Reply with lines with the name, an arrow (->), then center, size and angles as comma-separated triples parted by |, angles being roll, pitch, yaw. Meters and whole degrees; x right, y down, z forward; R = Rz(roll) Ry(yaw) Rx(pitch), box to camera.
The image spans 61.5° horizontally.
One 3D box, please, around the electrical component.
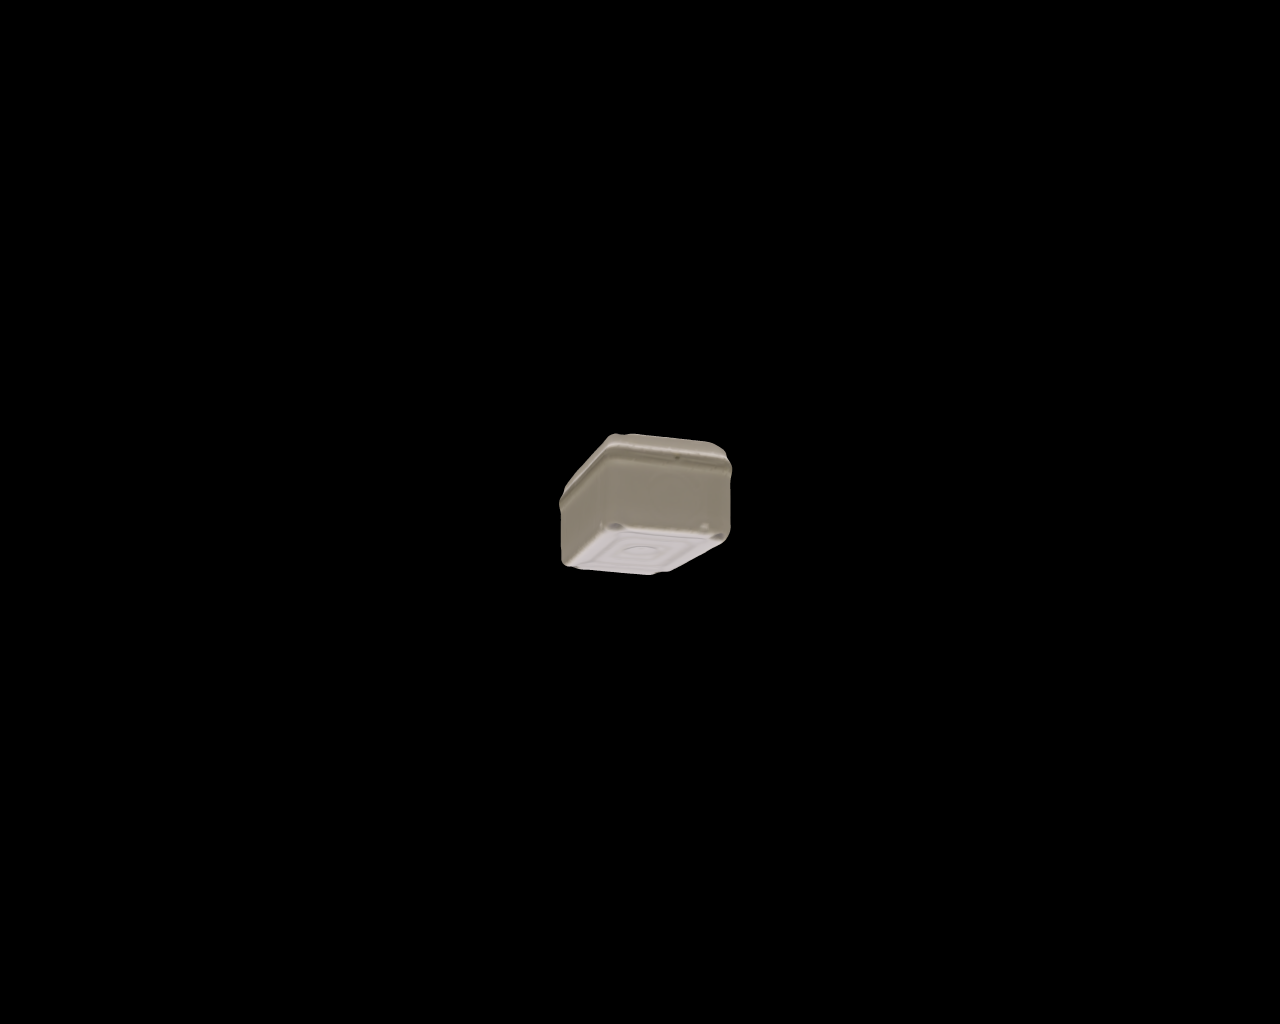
electrical component -> 0.001, -0.003, 0.650 | 0.078, 0.057, 0.113 | 6, -17, -19
